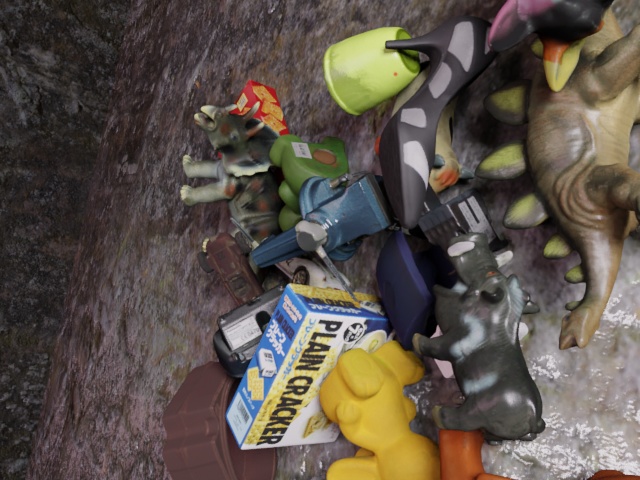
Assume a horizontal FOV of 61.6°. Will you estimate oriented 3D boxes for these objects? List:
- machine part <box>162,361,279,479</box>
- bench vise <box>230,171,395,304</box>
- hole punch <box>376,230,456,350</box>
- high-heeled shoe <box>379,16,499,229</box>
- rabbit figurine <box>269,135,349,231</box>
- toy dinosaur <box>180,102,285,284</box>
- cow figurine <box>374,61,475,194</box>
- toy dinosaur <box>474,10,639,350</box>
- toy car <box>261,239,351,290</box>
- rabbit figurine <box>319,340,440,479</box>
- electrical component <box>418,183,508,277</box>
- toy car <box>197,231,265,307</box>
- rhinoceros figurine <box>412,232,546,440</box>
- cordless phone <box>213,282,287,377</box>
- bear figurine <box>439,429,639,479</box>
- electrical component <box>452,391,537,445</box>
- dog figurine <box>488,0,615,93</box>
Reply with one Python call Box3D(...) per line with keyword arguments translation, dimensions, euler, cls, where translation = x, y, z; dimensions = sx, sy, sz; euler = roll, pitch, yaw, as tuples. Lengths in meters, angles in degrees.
Box3D(translation=(-0.136, 0.293, 0.788), dimensions=(0.087, 0.201, 0.200), euler=(-16, 104, 13), cls="machine part")
Box3D(translation=(-0.007, -0.011, 0.690), dimensions=(0.241, 0.128, 0.224), euler=(-23, 18, 33), cls="bench vise")
Box3D(translation=(0.112, 0.060, 0.640), dimensions=(0.115, 0.092, 0.142), euler=(-52, 46, 36), cls="hole punch")
Box3D(translation=(0.142, -0.130, 0.582), dimensions=(0.086, 0.145, 0.248), euler=(115, 155, -76), cls="high-heeled shoe")
Box3D(translation=(-0.010, -0.059, 0.852), dimensions=(0.159, 0.121, 0.170), euler=(61, 146, 35), cls="rabbit figurine")
Box3D(translation=(-0.121, -0.055, 0.939), dimensions=(0.192, 0.404, 0.131), euler=(-15, 28, 7), cls="toy dinosaur")
Box3D(translation=(0.134, -0.132, 0.676), dimensions=(0.127, 0.085, 0.195), euler=(-4, 72, 55), cls="cow figurine")
Box3D(translation=(0.246, -0.129, 0.501), dimensions=(0.199, 0.105, 0.471), euler=(-11, 60, 57), cls="toy dinosaur")
Box3D(translation=(-0.029, 0.042, 0.846), dimensions=(0.202, 0.073, 0.056), euler=(34, 99, 53), cls="toy car")
Box3D(translation=(0.072, 0.226, 0.620), dimensions=(0.173, 0.122, 0.162), euler=(47, 111, 29), cls="rabbit figurine")
Box3D(translation=(0.147, -0.027, 0.590), dimensions=(0.048, 0.075, 0.119), euler=(-31, 83, 45), cls="electrical component")
Box3D(translation=(-0.125, 0.081, 0.891), dimensions=(0.089, 0.202, 0.053), euler=(-25, 11, 9), cls="toy car")
Box3D(translation=(0.143, 0.082, 0.484), dimensions=(0.112, 0.073, 0.190), euler=(-49, 35, 47), cls="rhinoceros figurine")
Box3D(translation=(-0.086, 0.144, 0.802), dimensions=(0.089, 0.147, 0.184), euler=(59, 163, 11), cls="cordless phone")
Box3D(translation=(0.205, 0.223, 0.452), dimensions=(0.196, 0.120, 0.132), euler=(-21, 15, 21), cls="bear figurine")
Box3D(translation=(0.179, 0.180, 0.560), dimensions=(0.094, 0.021, 0.063), euler=(-20, 64, 49), cls="electrical component")
Box3D(translation=(0.195, -0.238, 0.480), dimensions=(0.192, 0.108, 0.219), euler=(-3, 64, 65), cls="dog figurine")
